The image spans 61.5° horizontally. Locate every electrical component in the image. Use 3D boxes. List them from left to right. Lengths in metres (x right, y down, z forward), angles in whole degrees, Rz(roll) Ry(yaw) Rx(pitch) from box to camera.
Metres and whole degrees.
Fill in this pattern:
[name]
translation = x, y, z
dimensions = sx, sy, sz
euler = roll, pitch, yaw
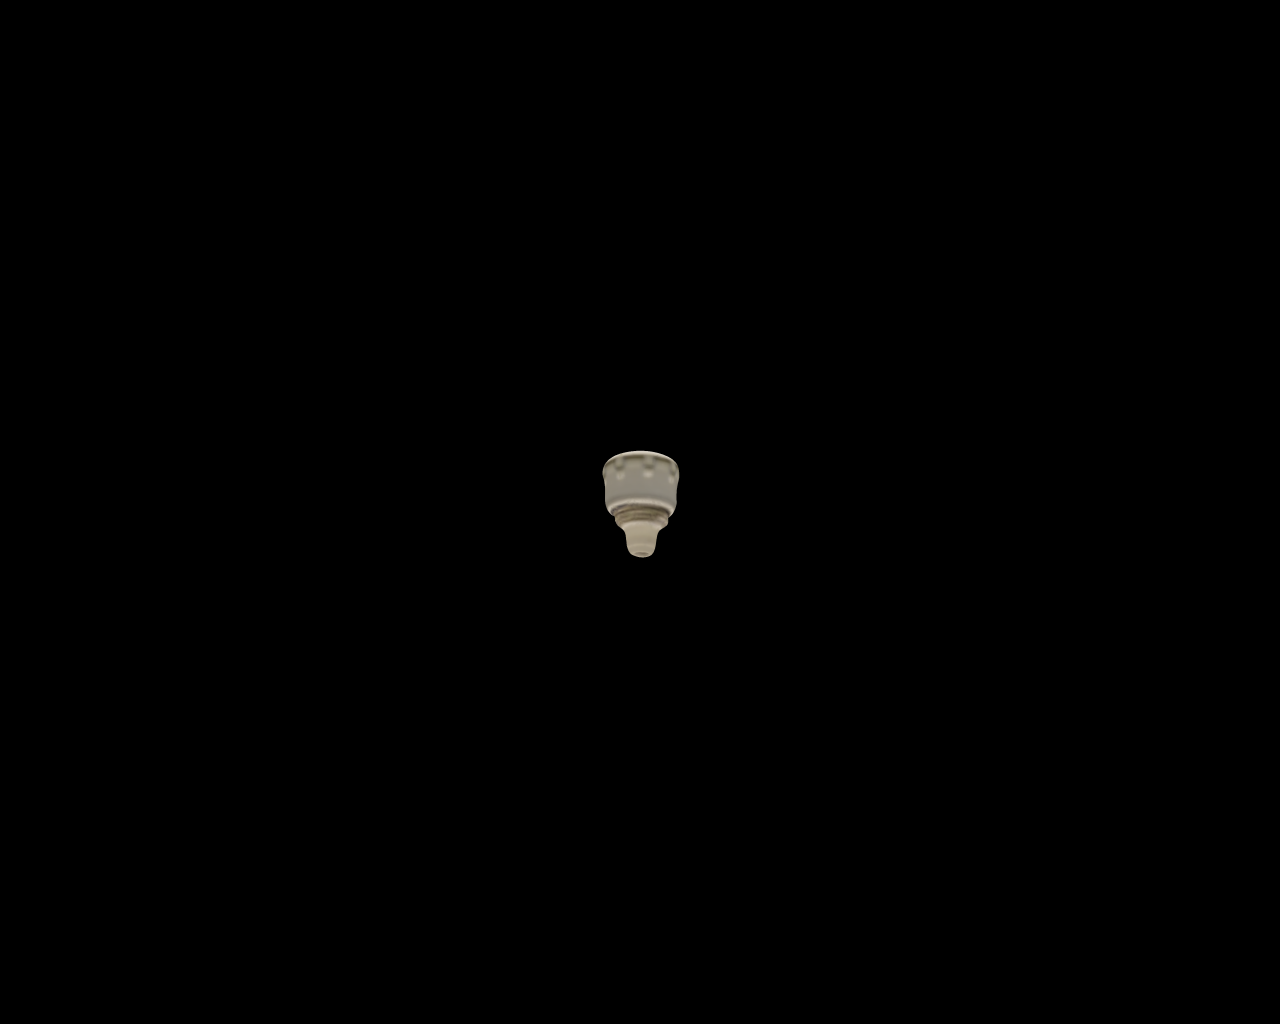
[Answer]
[electrical component]
translation = 0.001, -0.003, 0.650
dimensions = 0.048, 0.062, 0.048
euler = 0, -19, 0
